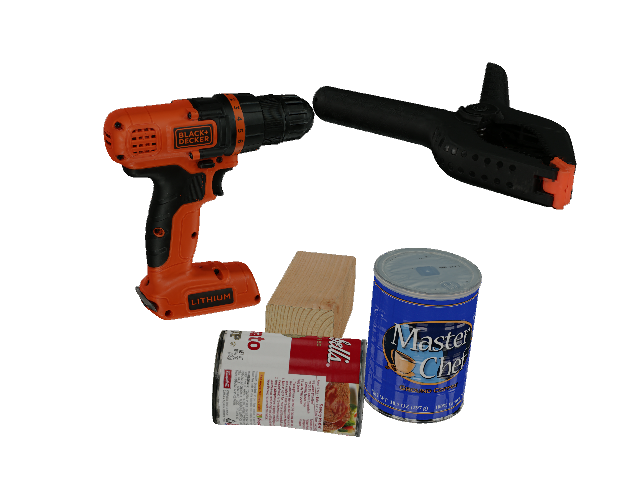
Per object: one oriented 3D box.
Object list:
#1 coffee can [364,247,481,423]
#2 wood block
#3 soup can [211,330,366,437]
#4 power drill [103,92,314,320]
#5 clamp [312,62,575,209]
[{"bbox_3d":[0.097,0.091,1.040,0.103,0.140,0.103,3,24,-2],"label":"coffee can"},{"bbox_3d":[-0.011,0.093,1.475,0.091,0.090,0.206,6,20,8],"label":"wood block"},{"bbox_3d":[-0.021,0.099,0.744,0.102,0.068,0.068,4,0,1],"label":"soup can"},{"bbox_3d":[-0.091,-0.033,0.919,0.184,0.188,0.057,-8,21,-23],"label":"power drill"},{"bbox_3d":[0.097,-0.076,0.742,0.164,0.036,0.210,-9,30,-17],"label":"clamp"}]
